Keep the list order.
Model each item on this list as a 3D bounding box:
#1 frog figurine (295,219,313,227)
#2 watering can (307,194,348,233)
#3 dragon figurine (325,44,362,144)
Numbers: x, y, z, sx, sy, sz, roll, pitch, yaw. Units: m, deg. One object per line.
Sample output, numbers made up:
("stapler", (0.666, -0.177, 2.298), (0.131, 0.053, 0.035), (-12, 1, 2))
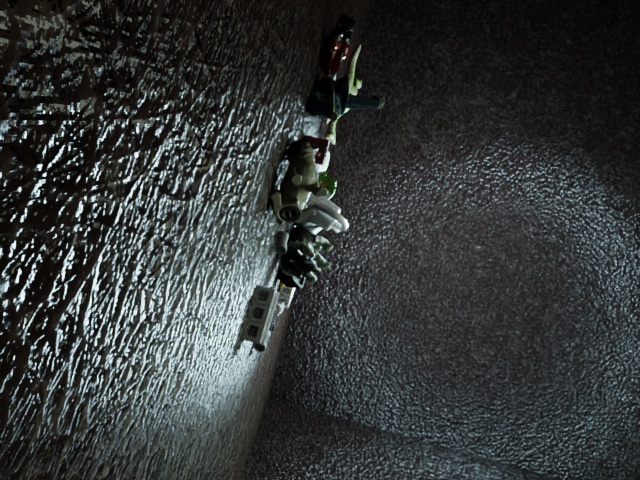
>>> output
("frog figurine", (-0.021, -0.081, 2.136), (0.135, 0.159, 0.124), (101, 6, -71))
("watering can", (0.006, -0.099, 1.964), (0.104, 0.224, 0.345), (-56, 178, -6))
("dragon figurine", (0.088, -0.587, 2.137), (0.248, 0.122, 0.400), (-69, 174, -49))
